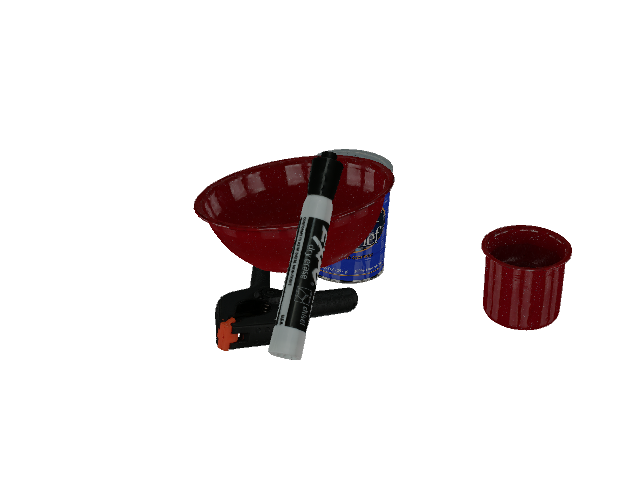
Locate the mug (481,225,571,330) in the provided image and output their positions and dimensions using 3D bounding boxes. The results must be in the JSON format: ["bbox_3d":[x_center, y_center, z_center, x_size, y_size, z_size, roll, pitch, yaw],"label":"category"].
[{"bbox_3d":[0.212,0.035,1.137,0.093,0.081,0.117,-6,30,-8],"label":"mug"}]

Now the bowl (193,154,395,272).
[{"bbox_3d":[-0.017,-0.018,0.860,0.162,0.055,0.162,-8,22,3],"label":"bowl"}]

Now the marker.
[{"bbox_3d":[-0.007,0.007,0.603,0.020,0.121,0.020,12,-14,3],"label":"marker"}]

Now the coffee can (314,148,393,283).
[{"bbox_3d":[0.035,-0.031,1.341,0.103,0.140,0.103,2,27,-1],"label":"coffee can"}]

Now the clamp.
[{"bbox_3d":[-0.056,0.061,1.053,0.120,0.039,0.171,17,22,34],"label":"clamp"}]
